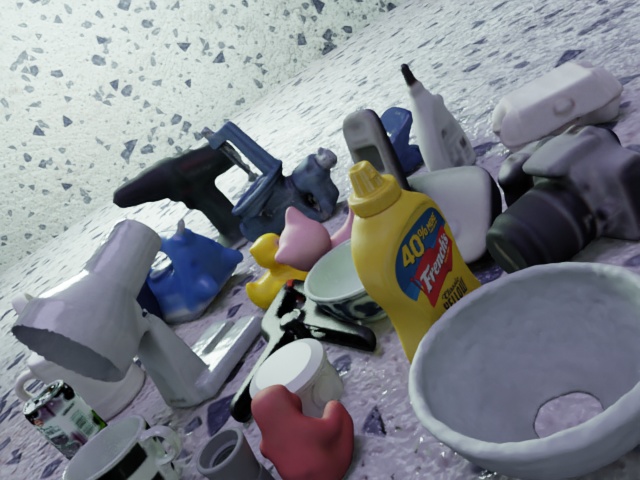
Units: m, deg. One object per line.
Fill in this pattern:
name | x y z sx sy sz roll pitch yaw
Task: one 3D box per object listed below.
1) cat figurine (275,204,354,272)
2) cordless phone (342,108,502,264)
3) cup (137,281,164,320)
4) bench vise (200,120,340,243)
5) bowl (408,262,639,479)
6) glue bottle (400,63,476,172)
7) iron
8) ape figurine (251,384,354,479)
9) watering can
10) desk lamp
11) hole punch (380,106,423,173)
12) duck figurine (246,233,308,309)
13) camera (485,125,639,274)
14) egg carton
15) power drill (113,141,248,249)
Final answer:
cat figurine | 0.006 0.002 0.697 0.128 0.118 0.067 -36 22 -8
cordless phone | 0.103 -0.060 0.606 0.147 0.185 0.094 -9 32 45
cup | -0.287 0.122 0.877 0.117 0.095 0.092 -11 30 43
bench vise | -0.080 -0.118 0.932 0.207 0.220 0.121 -30 22 8
bowl | 0.147 0.092 0.371 0.167 0.075 0.167 -28 22 13
glue bottle | 0.151 -0.159 0.768 0.037 0.173 0.078 -6 34 48
iron | -0.254 0.050 0.919 0.257 0.142 0.119 -17 27 35
ape figurine | -0.019 0.151 0.452 0.077 0.092 0.076 -22 24 25
watering can | -0.325 0.138 0.758 0.100 0.194 0.173 -7 34 48
desk lamp | -0.201 0.095 0.653 0.117 0.214 0.203 -13 29 40
hole punch | 0.112 -0.152 0.917 0.101 0.091 0.108 -35 22 -6
duck figurine | -0.061 0.034 0.765 0.104 0.086 0.077 -35 22 -7
camera | 0.207 -0.035 0.525 0.137 0.101 0.142 -37 22 -10
egg carton | 0.295 -0.165 0.724 0.150 0.069 0.107 -27 22 14
power drill | -0.218 -0.063 1.020 0.230 0.209 0.075 -44 24 -25
